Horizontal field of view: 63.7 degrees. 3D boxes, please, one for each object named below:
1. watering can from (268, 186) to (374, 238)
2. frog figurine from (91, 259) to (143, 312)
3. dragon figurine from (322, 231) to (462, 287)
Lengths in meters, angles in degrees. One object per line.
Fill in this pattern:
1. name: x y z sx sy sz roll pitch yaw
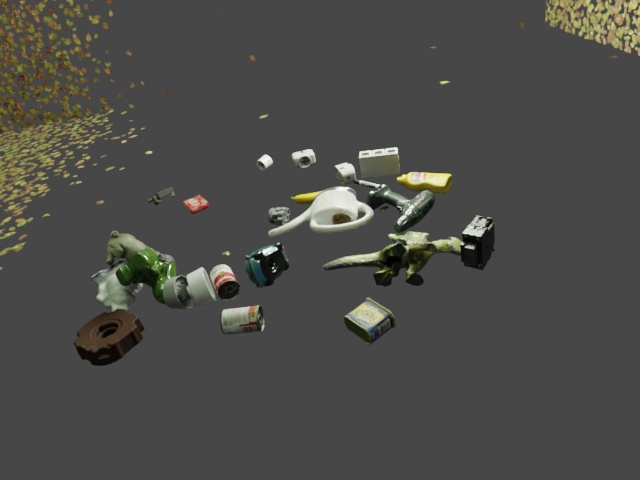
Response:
1. watering can: 0.005 -0.087 1.727 0.347 0.102 0.229 -6 31 7
2. frog figurine: -0.602 0.159 1.558 0.139 0.120 0.161 -21 68 -32
3. dragon figurine: 0.228 0.034 1.506 0.410 0.121 0.246 1 17 15
